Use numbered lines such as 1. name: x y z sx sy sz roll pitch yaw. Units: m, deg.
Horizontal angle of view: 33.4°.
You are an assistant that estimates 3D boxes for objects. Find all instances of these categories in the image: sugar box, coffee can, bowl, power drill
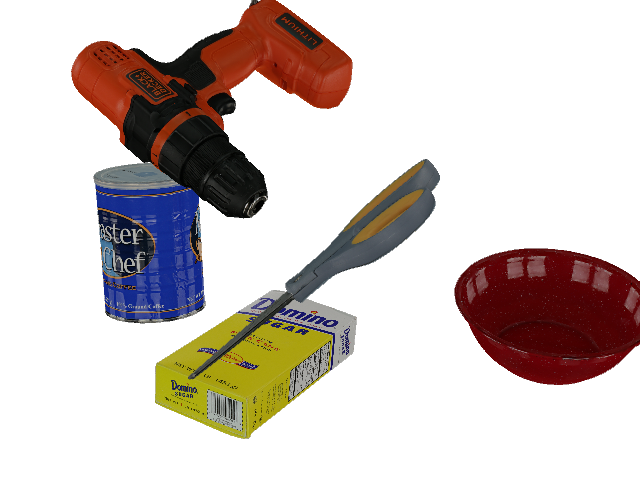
1. sugar box: -0.051 0.100 0.914 0.093 0.048 0.175 17 29 26
2. coffee can: -0.169 0.000 1.066 0.103 0.140 0.103 -1 15 0
3. bowl: 0.189 0.069 0.876 0.162 0.055 0.162 0 31 0
4. power drill: -0.063 -0.106 0.799 0.184 0.057 0.187 41 47 19

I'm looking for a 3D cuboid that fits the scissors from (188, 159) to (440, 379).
1. scissors: -0.001 0.024 0.637 0.201 0.016 0.096 -43 11 -3
